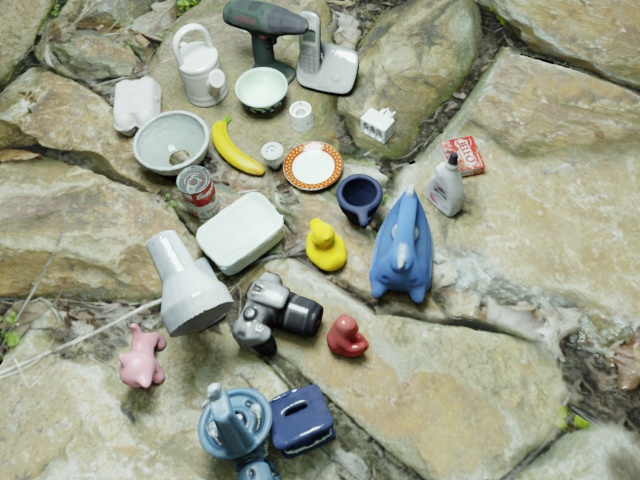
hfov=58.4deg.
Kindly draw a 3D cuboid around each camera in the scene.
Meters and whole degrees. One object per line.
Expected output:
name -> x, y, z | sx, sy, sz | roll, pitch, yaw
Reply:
camera -> -0.072, 0.138, 1.040 | 0.136, 0.101, 0.143 | 17, 63, 13

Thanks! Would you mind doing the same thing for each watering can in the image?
watering can -> -0.272, -0.403, 1.306 | 0.172, 0.194, 0.101 | 26, 66, 18

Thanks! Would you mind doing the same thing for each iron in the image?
iron -> 0.161, -0.018, 1.088 | 0.118, 0.141, 0.258 | 6, 61, 8

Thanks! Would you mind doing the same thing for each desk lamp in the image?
desk lamp -> -0.233, 0.088, 1.015 | 0.118, 0.214, 0.203 | -28, 62, -11

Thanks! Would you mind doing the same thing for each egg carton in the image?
egg carton -> -0.424, -0.313, 1.337 | 0.107, 0.069, 0.150 | -9, 60, -1

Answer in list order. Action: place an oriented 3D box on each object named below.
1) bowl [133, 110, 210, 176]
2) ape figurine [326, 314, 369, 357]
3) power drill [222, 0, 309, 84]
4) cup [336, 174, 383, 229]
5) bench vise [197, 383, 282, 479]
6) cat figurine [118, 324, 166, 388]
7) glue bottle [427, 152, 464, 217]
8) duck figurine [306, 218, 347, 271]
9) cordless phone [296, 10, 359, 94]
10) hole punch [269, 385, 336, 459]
bowl -> -0.319, -0.201, 1.264 | 0.167, 0.075, 0.167 | -2, 61, 3
ape figurine -> 0.048, 0.165, 1.022 | 0.076, 0.092, 0.077 | -8, 60, 0
power drill -> -0.114, -0.456, 1.316 | 0.229, 0.208, 0.076 | 27, 66, 18
cup -> 0.082, -0.060, 1.145 | 0.091, 0.095, 0.117 | -8, 60, 0
bench vise -> -0.112, 0.305, 0.880 | 0.122, 0.220, 0.207 | -37, 65, -16
cat figurine -> -0.319, 0.209, 1.008 | 0.067, 0.118, 0.127 | -11, 60, -2
glue bottle -> 0.250, -0.117, 1.120 | 0.037, 0.173, 0.078 | -40, 65, -17
duck figurine -> 0.010, 0.004, 1.118 | 0.077, 0.086, 0.104 | -26, 62, -10
cordless phone -> 0.015, -0.430, 1.306 | 0.147, 0.185, 0.094 | 13, 62, 11
hole punch -> -0.038, 0.297, 0.954 | 0.109, 0.091, 0.101 | -22, 61, -8
